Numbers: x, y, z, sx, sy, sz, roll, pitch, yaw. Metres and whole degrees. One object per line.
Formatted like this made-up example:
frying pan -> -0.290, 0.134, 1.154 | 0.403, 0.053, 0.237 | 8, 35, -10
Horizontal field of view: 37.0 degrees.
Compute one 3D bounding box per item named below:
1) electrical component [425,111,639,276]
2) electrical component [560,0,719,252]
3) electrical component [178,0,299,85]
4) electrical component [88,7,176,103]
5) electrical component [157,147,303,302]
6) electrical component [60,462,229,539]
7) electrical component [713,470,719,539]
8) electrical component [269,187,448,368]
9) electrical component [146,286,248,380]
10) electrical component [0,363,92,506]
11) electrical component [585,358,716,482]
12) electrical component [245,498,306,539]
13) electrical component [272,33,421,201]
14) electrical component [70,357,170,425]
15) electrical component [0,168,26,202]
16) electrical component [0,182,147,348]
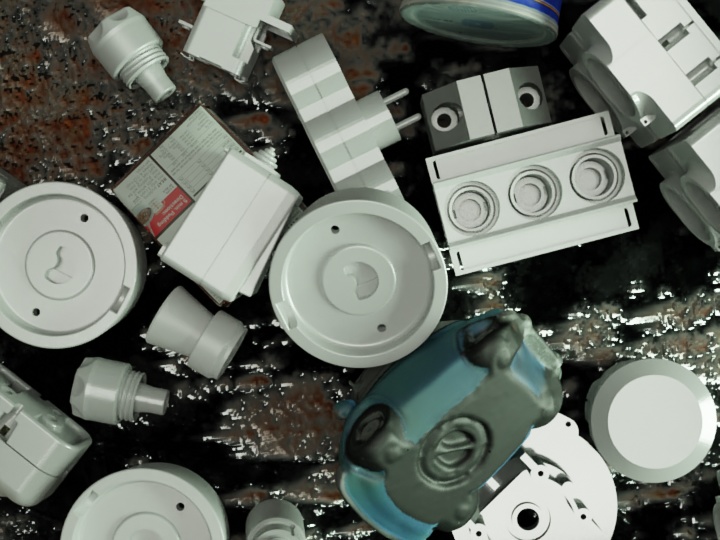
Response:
electrical component -> 0.112, -0.049, 0.710 | 0.121, 0.063, 0.078 | -15, 90, 2
electrical component -> 0.209, -0.093, 0.684 | 0.060, 0.105, 0.186 | -39, 89, 2
electrical component -> -0.086, -0.164, 0.728 | 0.081, 0.042, 0.063 | 24, 95, 3
electrical component -> -0.151, -0.143, 0.729 | 0.043, 0.043, 0.062 | -38, 90, 2
electrical component -> -0.073, -0.031, 0.679 | 0.061, 0.061, 0.096 | 33, 91, -2
electrical component -> -0.139, 0.181, 0.722 | 0.108, 0.060, 0.108 | 0, 90, 2
electrical component -> 0.271, 0.175, 0.711 | 0.056, 0.050, 0.089 | -13, 89, 2
electrical component -> 0.000, 0.000, 0.675 | 0.108, 0.060, 0.108 | 1, 109, 2
electrical component -> -0.110, 0.043, 0.728 | 0.055, 0.045, 0.045 | 30, 91, 1
electrical component -> -0.240, 0.112, 0.729 | 0.095, 0.054, 0.059 | 38, 91, 1
electrical component -> 0.190, 0.097, 0.714 | 0.080, 0.051, 0.080 | 0, 90, 2
electrical component -> -0.056, 0.183, 0.713 | 0.040, 0.078, 0.040 | -1, 102, -6
electrical component -> 0.004, -0.095, 0.719 | 0.074, 0.052, 0.138 | -26, 89, 2
electrical component -> -0.162, 0.084, 0.731 | 0.062, 0.043, 0.043 | 11, 91, 0
electrical component -> -0.307, -0.019, 0.726 | 0.089, 0.062, 0.150 | 34, 92, 1
electrical component -> -0.196, -0.003, 0.723 | 0.108, 0.060, 0.108 | 0, 90, 2
